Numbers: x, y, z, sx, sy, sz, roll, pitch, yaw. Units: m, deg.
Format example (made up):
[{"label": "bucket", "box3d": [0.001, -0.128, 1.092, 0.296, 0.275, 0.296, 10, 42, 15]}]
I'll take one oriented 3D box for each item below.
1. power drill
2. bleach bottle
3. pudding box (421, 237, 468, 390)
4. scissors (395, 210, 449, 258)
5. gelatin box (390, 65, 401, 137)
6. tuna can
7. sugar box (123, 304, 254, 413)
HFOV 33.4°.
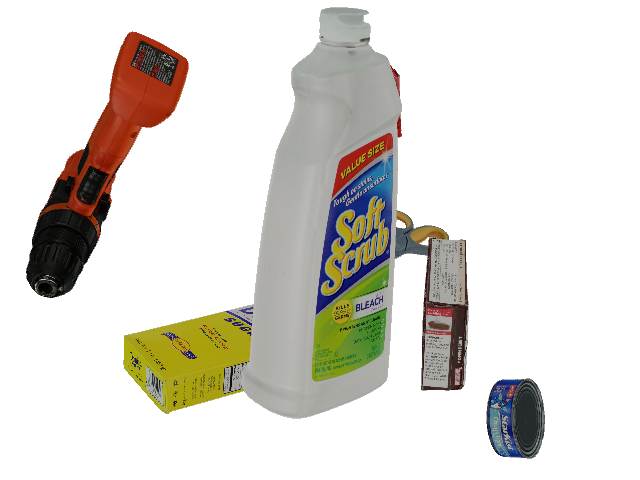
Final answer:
[{"label": "power drill", "box3d": [-0.178, -0.063, 0.868, 0.057, 0.188, 0.184, 26, 32, -18]}, {"label": "bleach bottle", "box3d": [0.003, -0.019, 0.679, 0.102, 0.251, 0.068, -14, 26, -39]}, {"label": "pudding box", "box3d": [0.107, 0.062, 0.925, 0.039, 0.090, 0.113, 1, 29, 5]}, {"label": "scissors", "box3d": [0.074, 0.000, 1.238, 0.096, 0.016, 0.201, 37, 31, 31]}, {"label": "gelatin box", "box3d": [0.034, -0.126, 1.041, 0.089, 0.073, 0.030, -15, 44, -10]}, {"label": "tuna can", "box3d": [0.212, 0.193, 1.161, 0.034, 0.086, 0.086, -5, -3, 33]}, {"label": "sugar box", "box3d": [-0.096, 0.111, 1.061, 0.175, 0.048, 0.093, -15, 33, -31]}]
